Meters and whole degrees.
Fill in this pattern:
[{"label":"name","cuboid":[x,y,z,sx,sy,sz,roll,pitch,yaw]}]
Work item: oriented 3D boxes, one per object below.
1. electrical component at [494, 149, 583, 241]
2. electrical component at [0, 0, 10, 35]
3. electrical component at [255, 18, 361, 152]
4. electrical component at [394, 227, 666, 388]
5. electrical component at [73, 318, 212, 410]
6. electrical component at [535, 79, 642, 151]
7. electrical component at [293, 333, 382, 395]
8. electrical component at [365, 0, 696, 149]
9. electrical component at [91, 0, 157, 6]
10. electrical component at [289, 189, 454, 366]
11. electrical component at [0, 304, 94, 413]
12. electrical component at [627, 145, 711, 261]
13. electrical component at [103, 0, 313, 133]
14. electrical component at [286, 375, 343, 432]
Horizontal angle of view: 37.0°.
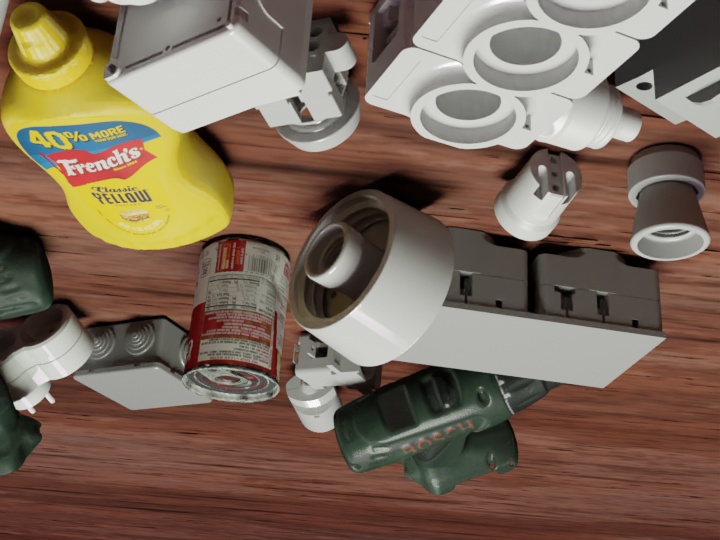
[{"label":"electrical component","cuboid":[0.108,-0.046,0.648,0.040,0.040,0.046,11,147,-14]},{"label":"electrical component","cuboid":[-0.202,-0.137,0.496,0.079,0.043,0.077,15,152,-21]},{"label":"electrical component","cuboid":[-0.028,-0.094,0.559,0.066,0.048,0.055,-6,145,19]},{"label":"electrical component","cuboid":[0.108,0.028,0.773,0.186,0.060,0.105,8,154,-9]},{"label":"electrical component","cuboid":[-0.185,0.082,0.936,0.100,0.048,0.099,-8,152,23]},{"label":"electrical component","cuboid":[0.117,-0.083,0.563,0.062,0.043,0.043,13,153,-21]},{"label":"electrical component","cuboid":[-0.018,0.076,0.910,0.064,0.042,0.081,-5,153,25]},{"label":"electrical component","cuboid":[0.073,-0.118,0.477,0.089,0.061,0.150,14,152,-20]},{"label":"electrical component","cuboid":[-0.103,-0.138,0.480,0.048,0.048,0.062,24,154,-36]},{"label":"electrical component","cuboid":[0.000,0.000,0.683,0.060,0.108,0.108,31,144,-33]},{"label":"electrical component","cuboid":[-0.283,0.091,0.894,0.138,0.052,0.073,-27,127,0]},{"label":"electrical component","cuboid":[0.180,-0.039,0.630,0.045,0.055,0.045,3,154,2]},{"label":"electrical component","cuboid":[-0.074,-0.109,0.515,0.096,0.061,0.061,-14,149,32]},{"label":"electrical component","cuboid":[-0.042,0.117,0.996,0.043,0.043,0.081,0,154,8]}]
